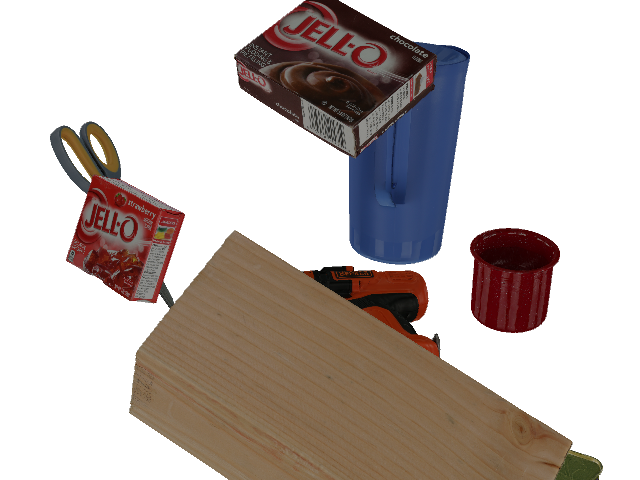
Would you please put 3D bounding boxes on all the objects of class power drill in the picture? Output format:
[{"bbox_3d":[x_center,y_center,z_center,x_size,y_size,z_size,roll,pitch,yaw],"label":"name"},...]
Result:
[{"bbox_3d":[0.012,0.073,0.880,0.184,0.057,0.188,-4,20,-7],"label":"power drill"}]

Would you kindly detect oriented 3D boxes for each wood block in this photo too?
[{"bbox_3d":[0.011,0.099,0.563,0.206,0.090,0.090,32,-32,7],"label":"wood block"}]

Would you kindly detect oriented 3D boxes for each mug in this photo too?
[{"bbox_3d":[0.200,0.038,1.142,0.093,0.081,0.117,-5,30,-9],"label":"mug"}]

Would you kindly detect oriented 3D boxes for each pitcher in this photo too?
[{"bbox_3d":[0.089,-0.097,1.198,0.149,0.243,0.145,-11,25,-29],"label":"pitcher"}]

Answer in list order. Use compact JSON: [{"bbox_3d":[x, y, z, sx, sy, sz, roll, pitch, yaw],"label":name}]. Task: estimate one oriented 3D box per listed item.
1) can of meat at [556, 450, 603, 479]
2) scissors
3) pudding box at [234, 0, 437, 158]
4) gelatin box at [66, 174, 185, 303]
[{"bbox_3d":[0.202,0.243,0.925,0.058,0.084,0.101,11,26,41],"label":"can of meat"},{"bbox_3d":[-0.190,-0.034,1.036,0.016,0.201,0.096,-24,26,22],"label":"scissors"},{"bbox_3d":[0.011,-0.118,0.745,0.114,0.090,0.039,36,-27,24],"label":"pudding box"},{"bbox_3d":[-0.150,-0.002,0.813,0.089,0.073,0.030,26,11,38],"label":"gelatin box"}]
